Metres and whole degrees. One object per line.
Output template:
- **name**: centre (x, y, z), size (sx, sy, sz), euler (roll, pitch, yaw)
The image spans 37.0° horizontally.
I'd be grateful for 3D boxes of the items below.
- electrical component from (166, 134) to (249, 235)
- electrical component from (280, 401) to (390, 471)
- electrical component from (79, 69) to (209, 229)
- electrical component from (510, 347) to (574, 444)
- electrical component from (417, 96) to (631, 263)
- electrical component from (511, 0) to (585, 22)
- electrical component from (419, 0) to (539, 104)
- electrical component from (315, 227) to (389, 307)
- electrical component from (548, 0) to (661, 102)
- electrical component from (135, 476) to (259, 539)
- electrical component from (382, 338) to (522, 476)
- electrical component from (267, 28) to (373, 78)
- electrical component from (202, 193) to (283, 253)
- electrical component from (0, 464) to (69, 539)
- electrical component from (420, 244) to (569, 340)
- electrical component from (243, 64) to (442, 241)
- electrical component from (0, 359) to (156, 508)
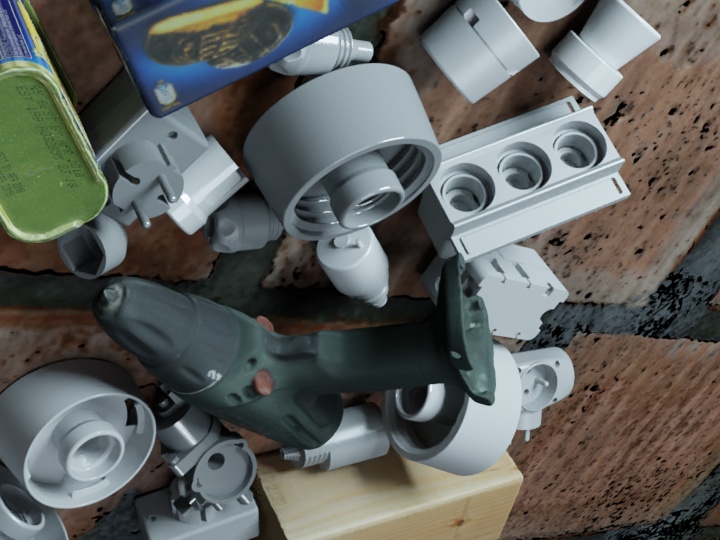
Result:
- **electrical component**: centre (-0.091, -0.049, 0.606), size (0.046, 0.040, 0.040), euler (-39, 141, -1)
- **electrical component**: centre (-0.023, 0.132, 0.832), size (0.081, 0.043, 0.043), euler (-11, 136, -24)
- **electrical component**: centre (-0.115, -0.052, 0.556), size (0.066, 0.076, 0.047), euler (-42, 140, 12)
- **electrical component**: centre (0.134, 0.107, 0.895), size (0.077, 0.044, 0.079), euler (-6, 106, -28)
- **electrical component**: centre (0.101, -0.055, 0.703), size (0.121, 0.078, 0.063), euler (-21, 161, -13)
- **electrical component**: centre (0.149, -0.176, 0.603), size (0.138, 0.073, 0.052), euler (-22, 140, -12)
- **electrical component**: centre (0.067, -0.129, 0.615), size (0.047, 0.055, 0.055), euler (-38, 140, 13)
- **electrical component**: centre (0.000, 0.000, 0.714), size (0.040, 0.040, 0.078), euler (-32, 141, 0)
- **electrical component**: centre (0.151, -0.138, 0.666), size (0.045, 0.045, 0.055), euler (22, 117, -45)
- **electrical component**: centre (-0.123, 0.175, 0.808), size (0.083, 0.047, 0.075), euler (-16, 138, -19)
- **electrical component**: centre (0.061, 0.096, 0.804), size (0.060, 0.108, 0.108), euler (17, 121, -36)
- **electrical component**: centre (-0.021, -0.121, 0.580), size (0.061, 0.035, 0.035), euler (-1, 131, -35)
- **electrical component**: centre (-0.062, -0.030, 0.647), size (0.061, 0.035, 0.035), euler (-7, 134, -30)
- **electrical component**: centre (-0.240, 0.172, 0.693), size (0.064, 0.099, 0.099), euler (-45, 139, 5)
- **electrical component**: centre (0.094, 0.010, 0.772), size (0.089, 0.055, 0.050), euler (11, 124, -40)
- **electrical component**: centre (-0.005, -0.058, 0.609), size (0.108, 0.060, 0.108), euler (-23, 159, -9)
- **electrical component**: centre (-0.186, 0.104, 0.700), size (0.099, 0.064, 0.099), euler (-23, 132, -28)
